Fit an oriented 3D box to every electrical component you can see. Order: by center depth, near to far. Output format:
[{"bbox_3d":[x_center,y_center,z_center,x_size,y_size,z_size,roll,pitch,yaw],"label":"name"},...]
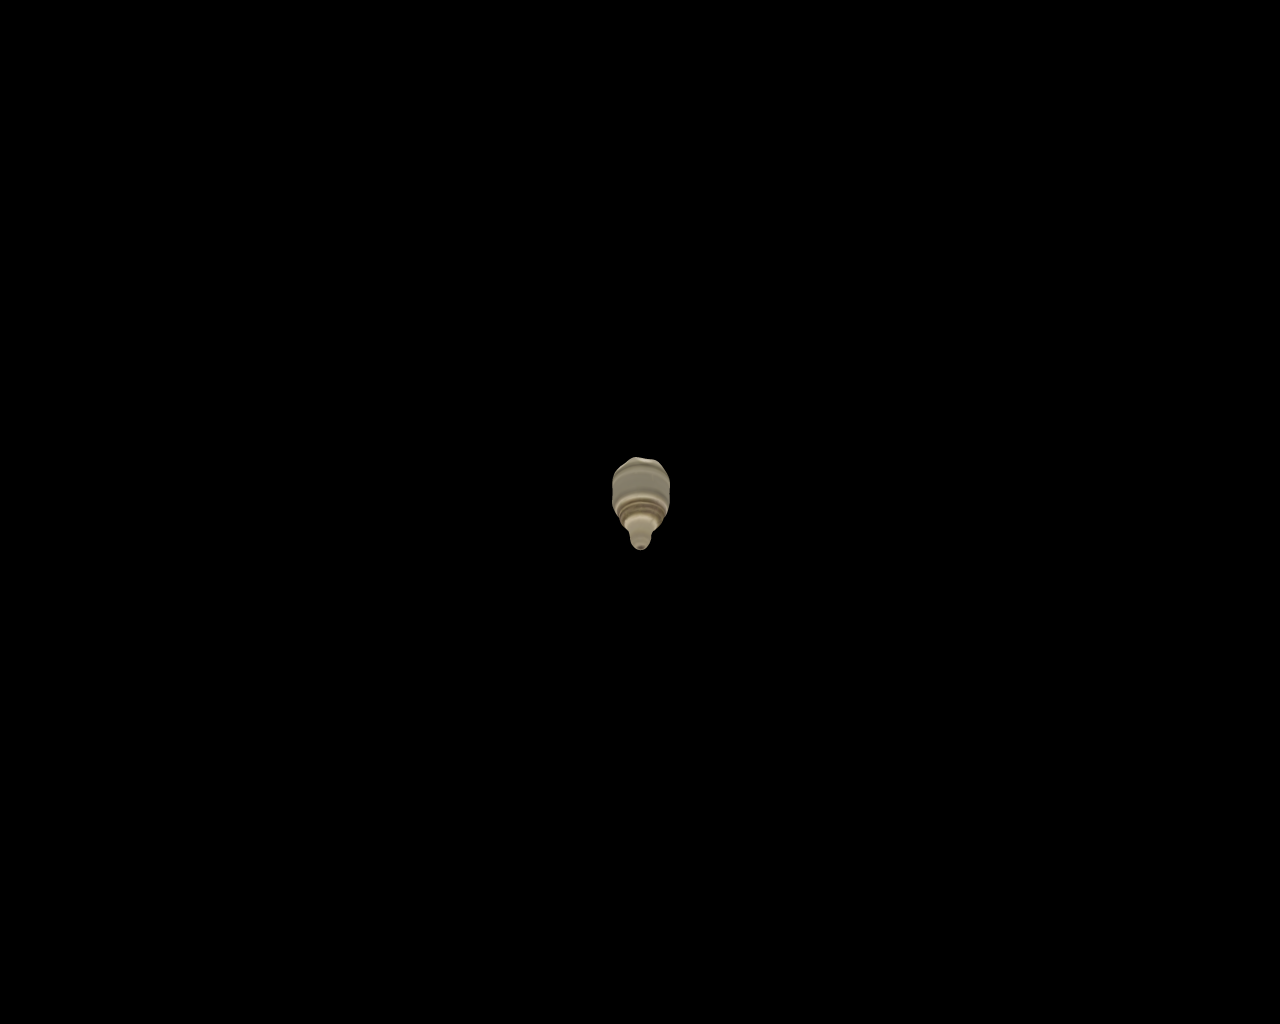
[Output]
[{"bbox_3d":[0.001,-0.003,0.650,0.035,0.061,0.035,0,-38,0],"label":"electrical component"}]
